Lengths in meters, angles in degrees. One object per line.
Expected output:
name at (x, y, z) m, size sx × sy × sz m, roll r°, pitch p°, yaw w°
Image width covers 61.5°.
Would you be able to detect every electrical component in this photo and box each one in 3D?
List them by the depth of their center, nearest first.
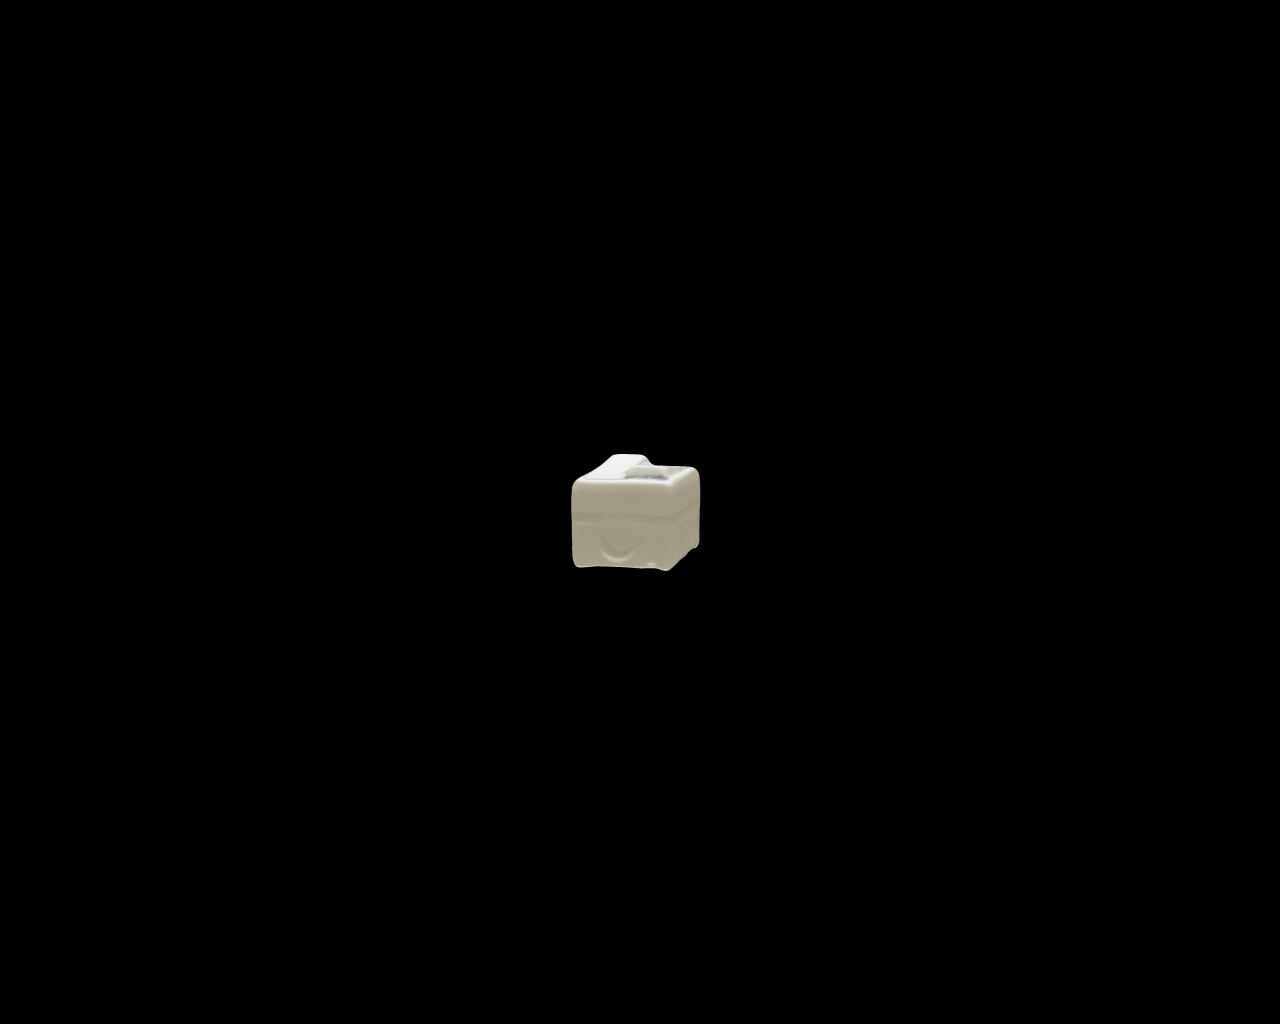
electrical component at (0.001, -0.003, 0.650) m, size 0.062 × 0.061 × 0.096 m, roll 3°, pitch 10°, yaw 15°
